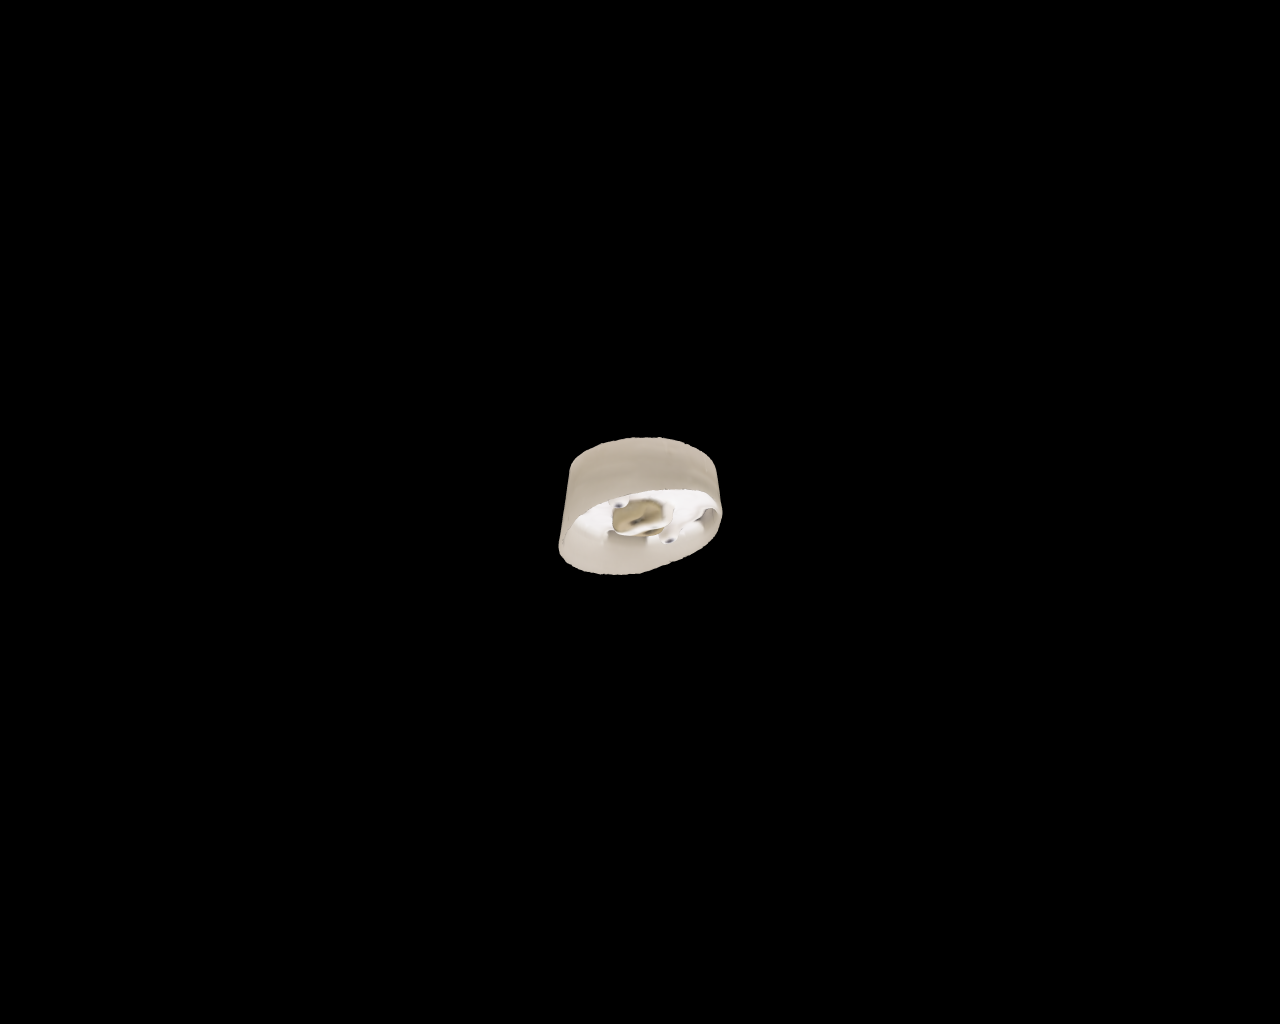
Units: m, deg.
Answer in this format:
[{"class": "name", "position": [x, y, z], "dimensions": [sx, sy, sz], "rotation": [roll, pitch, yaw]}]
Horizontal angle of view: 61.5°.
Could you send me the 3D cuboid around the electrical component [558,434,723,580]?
[{"class": "electrical component", "position": [0.001, -0.003, 0.650], "dimensions": [0.099, 0.064, 0.099], "rotation": [0, -25, 0]}]
